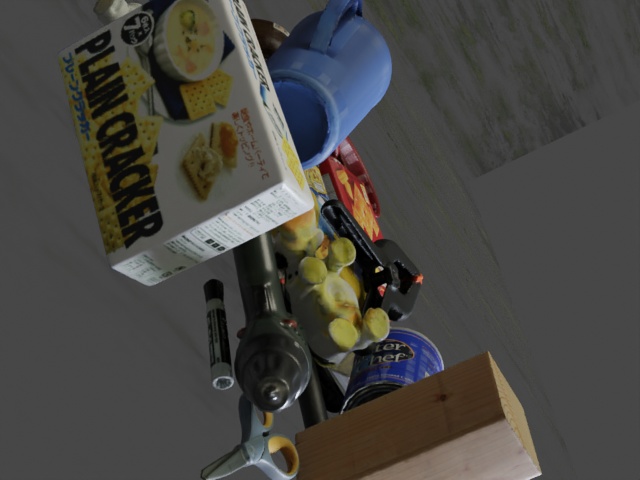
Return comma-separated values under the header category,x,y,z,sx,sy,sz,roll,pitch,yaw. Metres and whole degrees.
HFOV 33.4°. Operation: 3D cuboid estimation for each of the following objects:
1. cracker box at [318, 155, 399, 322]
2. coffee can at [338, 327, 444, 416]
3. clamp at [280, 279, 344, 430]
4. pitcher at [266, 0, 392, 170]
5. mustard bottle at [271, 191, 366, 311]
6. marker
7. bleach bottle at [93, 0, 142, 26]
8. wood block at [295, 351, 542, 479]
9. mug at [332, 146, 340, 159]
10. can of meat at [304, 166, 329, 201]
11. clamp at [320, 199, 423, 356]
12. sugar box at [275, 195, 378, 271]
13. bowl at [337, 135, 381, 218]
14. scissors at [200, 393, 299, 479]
category,x,y,z,sx,sy,sz,roll,pitch,yaw
cracker box,0.043,0.003,1.476,0.164,0.072,0.214,32,36,-66
coffee can,0.078,0.167,1.138,0.103,0.103,0.140,61,16,-12
clamp,-0.015,0.123,1.116,0.120,0.039,0.171,10,62,-82
pitcher,-0.004,-0.173,1.161,0.149,0.145,0.242,61,23,-15
mustard bottle,-0.008,0.002,1.155,0.191,0.058,0.096,55,25,-40
marker,-0.091,0.080,0.945,0.020,0.020,0.121,52,18,-41
bleach bottle,-0.140,-0.148,1.083,0.250,0.068,0.102,49,21,-42
wood block,0.088,0.200,1.001,0.090,0.206,0.091,56,17,-30
mug,-0.012,-0.139,1.520,0.081,0.093,0.117,-85,-177,-56
can of meat,-0.029,-0.072,1.374,0.102,0.057,0.084,32,37,-65
clamp,0.062,0.033,1.171,0.209,0.036,0.164,-8,83,-66
sugar box,0.009,0.032,1.283,0.176,0.048,0.093,49,51,-43
bowl,0.035,-0.098,1.662,0.162,0.055,0.162,58,15,-26
scissors,-0.066,0.162,0.897,0.201,0.016,0.096,36,30,-64
